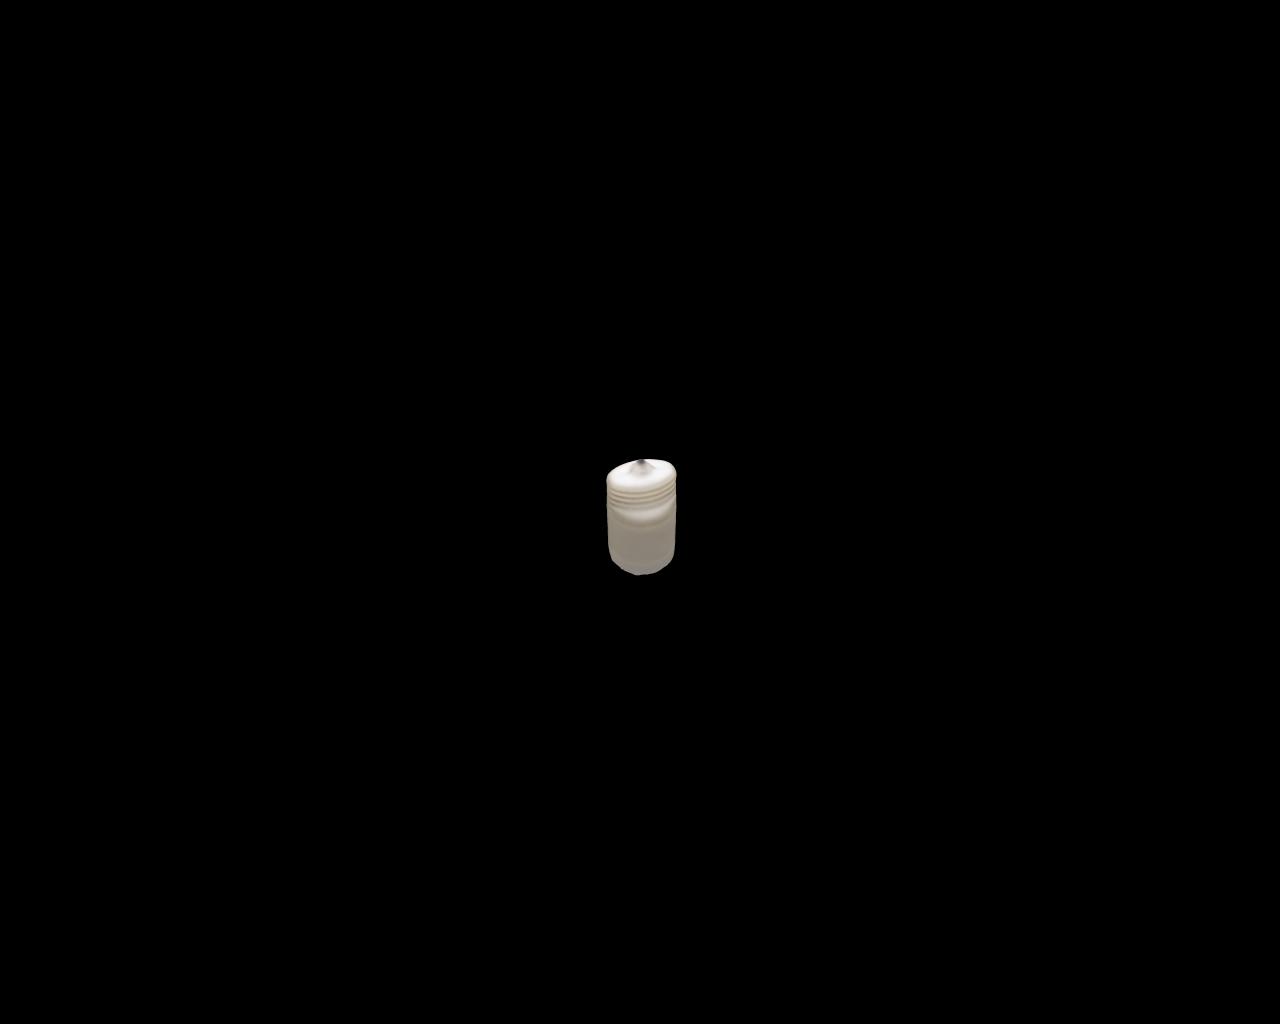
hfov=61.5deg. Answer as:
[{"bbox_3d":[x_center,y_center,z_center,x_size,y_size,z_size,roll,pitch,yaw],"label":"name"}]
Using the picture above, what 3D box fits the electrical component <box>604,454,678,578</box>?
[{"bbox_3d":[0.001,-0.003,0.650,0.043,0.043,0.080,0,-44,0],"label":"electrical component"}]
